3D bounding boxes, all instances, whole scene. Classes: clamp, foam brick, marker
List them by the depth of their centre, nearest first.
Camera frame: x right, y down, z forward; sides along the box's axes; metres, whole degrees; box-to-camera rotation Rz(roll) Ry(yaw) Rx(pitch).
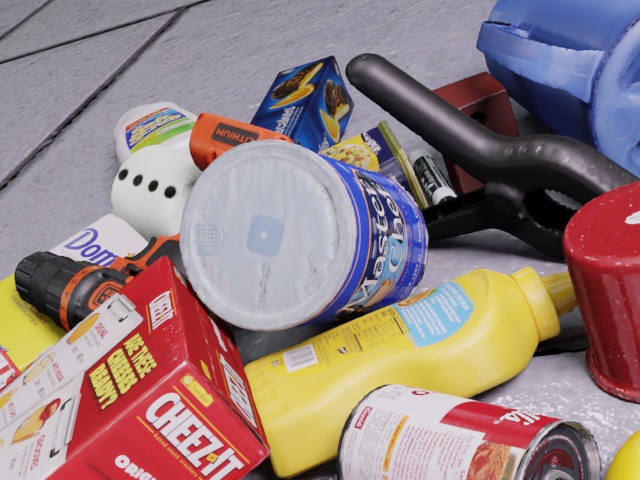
[{"bbox_3d":[0.116,-0.027,0.662,0.210,0.164,0.036,21,59,24],"label":"clamp"},{"bbox_3d":[0.114,-0.073,0.770,0.053,0.078,0.051,-22,24,2],"label":"foam brick"},{"bbox_3d":[0.087,-0.038,0.792,0.020,0.020,0.121,-22,26,2],"label":"marker"}]

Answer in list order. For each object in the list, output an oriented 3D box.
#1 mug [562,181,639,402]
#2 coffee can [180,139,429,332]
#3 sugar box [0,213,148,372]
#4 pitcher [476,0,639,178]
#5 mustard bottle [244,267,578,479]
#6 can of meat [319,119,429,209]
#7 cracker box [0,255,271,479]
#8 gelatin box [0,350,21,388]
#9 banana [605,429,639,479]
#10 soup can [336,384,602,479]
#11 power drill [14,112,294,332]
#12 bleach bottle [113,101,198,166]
[{"bbox_3d":[0.178,0.025,0.530,0.093,0.081,0.117,-34,28,-20],"label":"mug"},{"bbox_3d":[-0.004,0.001,0.630,0.103,0.103,0.140,-12,-8,21],"label":"coffee can"},{"bbox_3d":[-0.198,0.057,0.792,0.176,0.048,0.093,-37,50,-20],"label":"sugar box"},{"bbox_3d":[0.192,-0.124,0.738,0.145,0.149,0.243,-35,23,2],"label":"pitcher"},{"bbox_3d":[0.054,0.062,0.585,0.191,0.058,0.096,-24,13,0],"label":"mustard bottle"},{"bbox_3d":[0.028,-0.039,0.801,0.084,0.057,0.102,-24,26,3],"label":"can of meat"},{"bbox_3d":[-0.135,0.120,0.549,0.214,0.072,0.164,-39,20,2],"label":"cracker box"},{"bbox_3d":[-0.214,0.123,0.691,0.073,0.030,0.089,-34,52,-22],"label":"gelatin box"},{"bbox_3d":[0.148,0.136,0.404,0.069,0.037,0.198,-4,25,-13],"label":"banana"},{"bbox_3d":[0.066,0.106,0.485,0.102,0.068,0.068,5,38,45],"label":"soup can"},{"bbox_3d":[-0.105,-0.002,0.743,0.185,0.057,0.187,20,64,35],"label":"power drill"},{"bbox_3d":[-0.159,-0.087,1.039,0.102,0.068,0.251,-29,24,-12],"label":"bleach bottle"}]
